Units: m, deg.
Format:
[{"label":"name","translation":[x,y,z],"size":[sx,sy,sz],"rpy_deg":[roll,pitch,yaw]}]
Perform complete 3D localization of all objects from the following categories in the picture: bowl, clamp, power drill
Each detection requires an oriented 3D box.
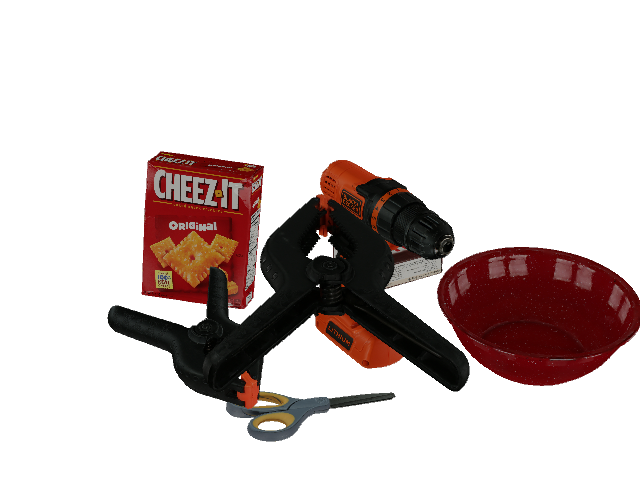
[{"label":"bowl","translation":[0.173,0.068,0.863],"size":[0.162,0.055,0.162],"rpy_deg":[0,31,0]},{"label":"clamp","translation":[0.016,0.035,0.729],"size":[0.164,0.036,0.210],"rpy_deg":[5,33,2]},{"label":"clamp","translation":[-0.098,0.084,0.960],"size":[0.120,0.039,0.172],"rpy_deg":[-34,51,-28]},{"label":"power drill","translation":[0.058,0.030,1.070],"size":[0.057,0.188,0.185],"rpy_deg":[-9,29,-32]}]

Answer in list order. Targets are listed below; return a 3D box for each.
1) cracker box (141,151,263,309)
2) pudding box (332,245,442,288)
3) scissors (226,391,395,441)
[{"label":"cracker box","translation":[-0.178,-0.013,1.597],"size":[0.164,0.214,0.072],"rpy_deg":[9,19,8]},{"label":"pudding box","translation":[0.085,0.023,1.353],"size":[0.113,0.039,0.090],"rpy_deg":[-17,27,-25]},{"label":"scissors","translation":[-0.004,0.194,1.194],"size":[0.201,0.016,0.096],"rpy_deg":[3,23,-11]}]
